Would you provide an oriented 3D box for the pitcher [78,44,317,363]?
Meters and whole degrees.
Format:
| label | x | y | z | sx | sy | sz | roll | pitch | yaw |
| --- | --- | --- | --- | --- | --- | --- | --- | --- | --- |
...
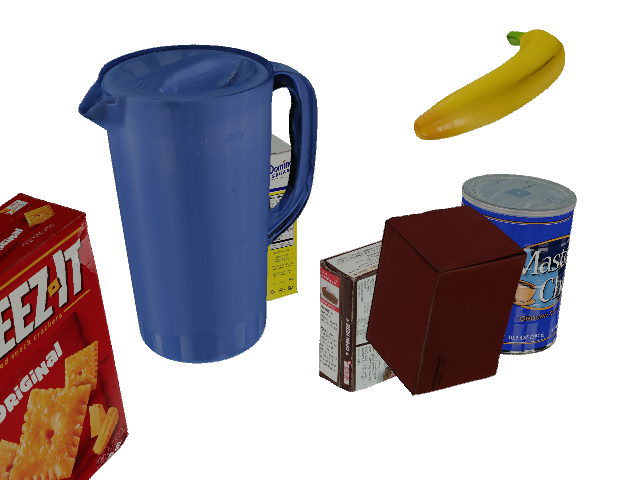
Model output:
| label | x | y | z | sx | sy | sz | roll | pitch | yaw |
| --- | --- | --- | --- | --- | --- | --- | --- | --- | --- |
| pitcher | -0.091 | -0.029 | 0.861 | 0.149 | 0.243 | 0.144 | 8 | 29 | 16 |

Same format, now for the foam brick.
| label | x | y | z | sx | sy | sz | roll | pitch | yaw |
| --- | --- | --- | --- | --- | --- | --- | --- | --- | --- |
| foam brick | 0.061 | 0.029 | 0.536 | 0.052 | 0.078 | 0.051 | -9 | 37 | -26 |

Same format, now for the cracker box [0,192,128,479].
| label | x | y | z | sx | sy | sz | roll | pitch | yaw |
| --- | --- | --- | --- | --- | --- | --- | --- | --- | --- |
| cracker box | -0.218 | 0.101 | 0.744 | 0.072 | 0.214 | 0.164 | 14 | 37 | 24 |

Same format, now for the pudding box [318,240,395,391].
| label | x | y | z | sx | sy | sz | roll | pitch | yaw |
| --- | --- | --- | --- | --- | --- | --- | --- | --- | --- |
| pudding box | 0.052 | 0.045 | 0.735 | 0.113 | 0.090 | 0.039 | -18 | 29 | -36 |

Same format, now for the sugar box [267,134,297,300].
| label | x | y | z | sx | sy | sz | roll | pitch | yaw |
| --- | --- | --- | --- | --- | --- | --- | --- | --- | --- |
| sugar box | -0.064 | -0.031 | 1.203 | 0.048 | 0.176 | 0.093 | -15 | 28 | -25 |

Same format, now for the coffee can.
| label | x | y | z | sx | sy | sz | roll | pitch | yaw |
| --- | --- | --- | --- | --- | --- | --- | --- | --- | --- |
| coffee can | 0.175 | 0.020 | 0.987 | 0.103 | 0.140 | 0.103 | 3 | 21 | -1 |

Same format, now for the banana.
| label | x | y | z | sx | sy | sz | roll | pitch | yaw |
| --- | --- | --- | --- | --- | --- | --- | --- | --- | --- |
| banana | 0.144 | -0.123 | 0.828 | 0.070 | 0.037 | 0.197 | -11 | 21 | 39 |
